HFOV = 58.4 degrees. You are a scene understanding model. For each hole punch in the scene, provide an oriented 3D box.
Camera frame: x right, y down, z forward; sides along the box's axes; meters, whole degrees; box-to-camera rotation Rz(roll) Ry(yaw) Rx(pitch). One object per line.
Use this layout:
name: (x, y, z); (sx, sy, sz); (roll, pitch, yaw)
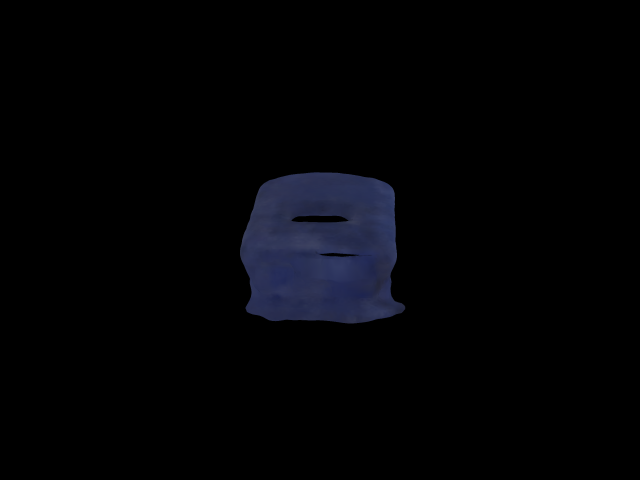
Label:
hole punch: (0.004, 0.001, 0.400); (0.108, 0.091, 0.101); (1, 11, 4)
